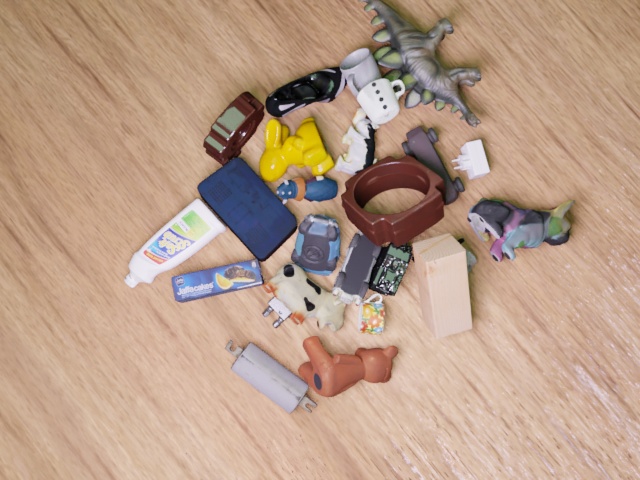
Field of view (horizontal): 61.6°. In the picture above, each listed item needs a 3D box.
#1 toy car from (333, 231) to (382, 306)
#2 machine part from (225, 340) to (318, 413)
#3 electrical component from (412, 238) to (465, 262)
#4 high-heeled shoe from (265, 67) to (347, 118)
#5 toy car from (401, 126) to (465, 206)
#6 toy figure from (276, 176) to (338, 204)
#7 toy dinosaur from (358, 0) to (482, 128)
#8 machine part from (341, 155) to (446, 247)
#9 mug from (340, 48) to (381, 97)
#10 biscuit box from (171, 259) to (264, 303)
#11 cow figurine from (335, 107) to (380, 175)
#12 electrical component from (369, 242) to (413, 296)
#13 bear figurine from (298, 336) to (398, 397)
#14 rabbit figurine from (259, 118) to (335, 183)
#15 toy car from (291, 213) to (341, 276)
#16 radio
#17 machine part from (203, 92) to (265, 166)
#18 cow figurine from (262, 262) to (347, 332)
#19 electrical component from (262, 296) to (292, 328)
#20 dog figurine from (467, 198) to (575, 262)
[{"bbox_3d":[0.086,0.061,1.222,0.073,0.056,0.202,24,54,-1],"label":"toy car"},{"bbox_3d":[-0.113,0.308,1.204,0.243,0.079,0.079,35,82,2],"label":"machine part"},{"bbox_3d":[0.279,0.022,1.259,0.119,0.075,0.048,-40,86,-3],"label":"electrical component"},{"bbox_3d":[-0.021,-0.364,1.264,0.249,0.145,0.086,-36,86,-5],"label":"high-heeled shoe"},{"bbox_3d":[0.271,-0.177,1.297,0.089,0.053,0.202,-29,83,15],"label":"toy car"},{"bbox_3d":[-0.034,-0.117,1.255,0.154,0.058,0.064,-2,89,-25],"label":"toy figure"},{"bbox_3d":[0.233,-0.452,1.310,0.198,0.105,0.471,-32,80,-3],"label":"toy dinosaur"},{"bbox_3d":[0.167,-0.090,1.214,0.201,0.087,0.201,-31,45,-13],"label":"machine part"},{"bbox_3d":[0.105,-0.383,1.285,0.081,0.107,0.109,-10,47,35],"label":"mug"},{"bbox_3d":[-0.234,0.094,1.235,0.203,0.063,0.059,-12,82,-4],"label":"biscuit box"},{"bbox_3d":[0.102,-0.232,1.289,0.098,0.068,0.167,20,85,-4],"label":"cow figurine"},{"bbox_3d":[0.160,0.059,1.229,0.058,0.115,0.134,24,82,-4],"label":"electrical component"},{"bbox_3d":[0.067,0.274,1.209,0.196,0.120,0.132,-14,38,-29],"label":"bear figurine"},{"bbox_3d":[-0.073,-0.207,1.260,0.173,0.122,0.162,-29,83,13],"label":"rabbit figurine"},{"bbox_3d":[-0.003,-0.004,1.234,0.109,0.161,0.103,11,38,6],"label":"toy car"},{"bbox_3d":[-0.165,-0.073,1.257,0.131,0.073,0.229,-42,88,-8],"label":"radio"},{"bbox_3d":[-0.194,-0.254,1.233,0.056,0.179,0.179,38,83,0],"label":"machine part"},{"bbox_3d":[-0.022,0.131,1.218,0.195,0.085,0.127,46,77,0],"label":"cow figurine"},{"bbox_3d":[-0.087,0.156,1.253,0.094,0.021,0.063,-44,86,-8],"label":"electrical component"},{"bbox_3d":[0.485,-0.049,1.265,0.219,0.108,0.191,-31,82,-10],"label":"dog figurine"}]
